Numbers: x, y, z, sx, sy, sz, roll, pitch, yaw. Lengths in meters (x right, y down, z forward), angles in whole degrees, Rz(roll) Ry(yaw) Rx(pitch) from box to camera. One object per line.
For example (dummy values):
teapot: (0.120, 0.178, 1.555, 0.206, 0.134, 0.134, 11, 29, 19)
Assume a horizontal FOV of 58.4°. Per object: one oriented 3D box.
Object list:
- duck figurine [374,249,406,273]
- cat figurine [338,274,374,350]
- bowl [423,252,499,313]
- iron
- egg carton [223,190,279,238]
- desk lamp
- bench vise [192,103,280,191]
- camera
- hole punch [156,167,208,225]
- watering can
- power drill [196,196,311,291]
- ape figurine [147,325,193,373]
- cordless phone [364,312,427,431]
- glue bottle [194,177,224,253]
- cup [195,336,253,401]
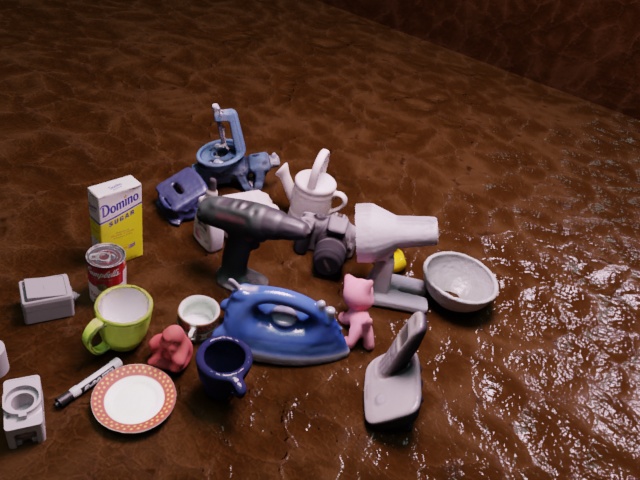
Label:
duck figurine: (0.162, 0.016, 1.312, 0.078, 0.086, 0.104, -13, 45, -31)
cat figurine: (0.079, 0.131, 1.117, 0.067, 0.118, 0.127, 3, 39, -14)
bowl: (0.298, 0.104, 1.255, 0.167, 0.075, 0.167, 9, 38, -7)
iron: (-0.059, 0.141, 1.041, 0.258, 0.141, 0.118, 10, 38, -5)
egg carton: (-0.168, -0.059, 1.316, 0.151, 0.069, 0.107, -13, 45, -31)
desk lamp: (0.150, 0.030, 1.187, 0.203, 0.213, 0.118, 11, 38, -4)
bench vise: (-0.204, -0.229, 1.396, 0.208, 0.220, 0.121, -8, 43, -26)
camera: (0.012, 0.005, 1.268, 0.143, 0.101, 0.137, 15, 38, 1)
hole punch: (-0.316, -0.102, 1.307, 0.101, 0.091, 0.108, -18, 48, -34)
watering can: (-0.020, -0.126, 1.345, 0.173, 0.194, 0.101, 7, 38, -8)
power drill: (-0.137, 0.011, 1.125, 0.229, 0.208, 0.076, 22, 39, 11)
ape figurine: (-0.251, 0.180, 0.973, 0.076, 0.092, 0.077, -15, 46, -32)
cordless phone: (0.138, 0.221, 0.968, 0.094, 0.185, 0.147, 10, 38, -5)
glue bottle: (-0.233, -0.059, 1.212, 0.037, 0.173, 0.078, -25, 52, -39)
cup: (-0.154, 0.229, 0.940, 0.092, 0.095, 0.117, -14, 46, -31)
